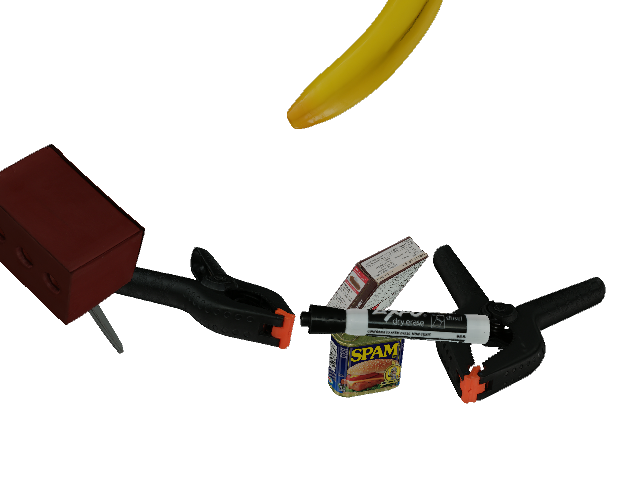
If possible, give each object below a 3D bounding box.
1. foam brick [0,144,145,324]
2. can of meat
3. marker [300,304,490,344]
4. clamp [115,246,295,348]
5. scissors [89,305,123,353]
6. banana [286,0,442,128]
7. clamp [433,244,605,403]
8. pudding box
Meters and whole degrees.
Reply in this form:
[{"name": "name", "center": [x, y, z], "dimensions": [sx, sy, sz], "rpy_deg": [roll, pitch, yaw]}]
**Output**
[{"name": "foam brick", "center": [-0.145, -0.003, 0.590], "dimensions": [0.051, 0.078, 0.053], "rpy_deg": [-38, -19, -37]}, {"name": "can of meat", "center": [0.061, 0.155, 1.418], "dimensions": [0.102, 0.084, 0.057], "rpy_deg": [-6, 26, -22]}, {"name": "marker", "center": [0.047, 0.054, 0.682], "dimensions": [0.121, 0.020, 0.020], "rpy_deg": [4, 0, -6]}, {"name": "clamp", "center": [-0.085, 0.044, 0.895], "dimensions": [0.172, 0.039, 0.120], "rpy_deg": [21, 26, 25]}, {"name": "scissors", "center": [-0.258, 0.019, 1.122], "dimensions": [0.016, 0.201, 0.096], "rpy_deg": [-26, 24, 28]}, {"name": "banana", "center": [0.046, -0.157, 0.802], "dimensions": [0.070, 0.197, 0.037], "rpy_deg": [4, -35, 46]}, {"name": "clamp", "center": [0.150, 0.070, 0.956], "dimensions": [0.165, 0.036, 0.209], "rpy_deg": [16, 34, 23]}, {"name": "pudding box", "center": [0.062, 0.050, 1.213], "dimensions": [0.039, 0.090, 0.113], "rpy_deg": [44, 36, 15]}]
